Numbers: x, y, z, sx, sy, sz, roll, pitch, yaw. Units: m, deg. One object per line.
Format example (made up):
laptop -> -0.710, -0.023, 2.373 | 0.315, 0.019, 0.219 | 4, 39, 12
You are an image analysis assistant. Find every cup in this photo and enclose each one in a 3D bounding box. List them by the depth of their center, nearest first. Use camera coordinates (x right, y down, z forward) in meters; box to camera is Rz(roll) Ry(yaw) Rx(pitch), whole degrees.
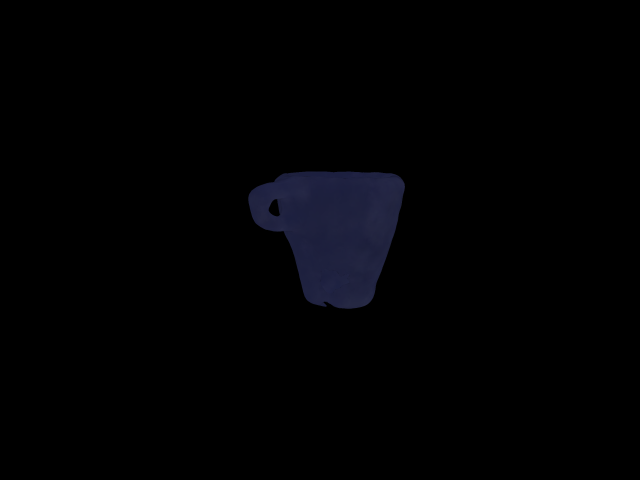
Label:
cup -> 0.004, 0.001, 0.400 | 0.118, 0.095, 0.091 | -8, 13, -39
